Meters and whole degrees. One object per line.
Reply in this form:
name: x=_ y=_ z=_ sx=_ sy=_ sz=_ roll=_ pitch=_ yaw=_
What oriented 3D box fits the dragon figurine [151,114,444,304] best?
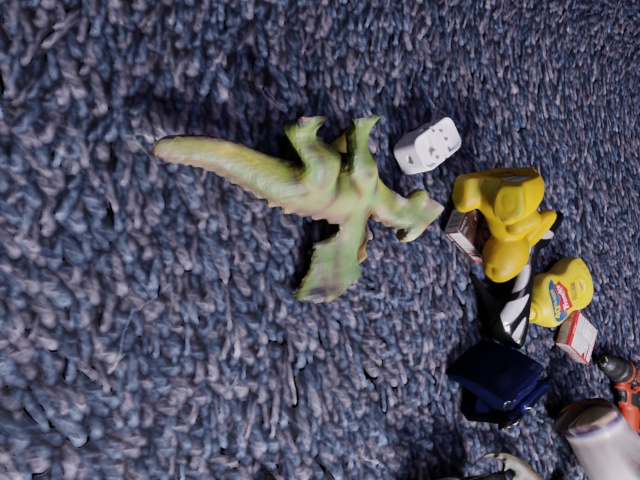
dragon figurine: x=0.002 y=-0.033 z=0.659 sx=0.413 sy=0.122 sz=0.241 roll=-13 pitch=101 yaw=-32

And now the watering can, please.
watering can: x=0.508 y=0.374 z=0.841 sx=0.104 sy=0.343 sz=0.227 roll=-28 pitch=77 yaw=-5
